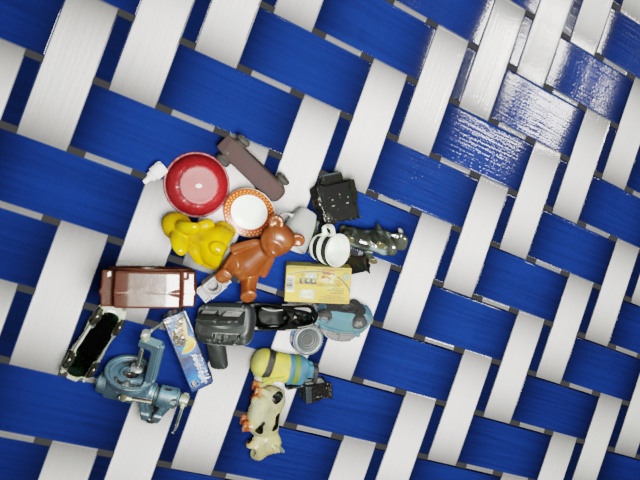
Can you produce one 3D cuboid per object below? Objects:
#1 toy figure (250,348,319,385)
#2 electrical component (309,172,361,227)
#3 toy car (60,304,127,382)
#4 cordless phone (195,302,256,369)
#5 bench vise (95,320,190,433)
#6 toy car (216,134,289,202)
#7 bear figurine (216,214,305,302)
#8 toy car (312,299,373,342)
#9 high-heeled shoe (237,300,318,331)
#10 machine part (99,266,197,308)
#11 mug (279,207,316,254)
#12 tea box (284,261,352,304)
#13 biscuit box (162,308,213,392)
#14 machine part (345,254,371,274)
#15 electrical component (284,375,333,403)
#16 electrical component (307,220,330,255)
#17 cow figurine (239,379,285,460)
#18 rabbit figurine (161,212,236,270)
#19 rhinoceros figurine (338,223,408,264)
[{"bbox_3d":[-0.092,0.329,1.395,0.180,0.082,0.089,6,80,-14],"label":"toy figure"},{"bbox_3d":[0.038,-0.107,1.398,0.115,0.058,0.134,-15,93,-24],"label":"electrical component"},{"bbox_3d":[-0.526,0.237,1.252,0.073,0.056,0.201,33,86,-25],"label":"toy car"},{"bbox_3d":[-0.226,0.246,1.315,0.147,0.089,0.184,1,115,12],"label":"cordless phone"},{"bbox_3d":[-0.402,0.313,1.249,0.224,0.129,0.240,21,114,2],"label":"bench vise"},{"bbox_3d":[-0.167,-0.176,1.334,0.089,0.053,0.202,-43,106,11],"label":"toy car"},{"bbox_3d":[-0.139,0.041,1.292,0.196,0.132,0.120,-31,119,28],"label":"bear figurine"},{"bbox_3d":[0.055,0.218,1.424,0.162,0.109,0.102,5,111,-10],"label":"toy car"},{"bbox_3d":[-0.132,0.196,1.330,0.249,0.145,0.086,-6,97,-16],"label":"high-heeled shoe"},{"bbox_3d":[-0.380,0.102,1.206,0.201,0.201,0.087,1,89,-13],"label":"machine part"},{"bbox_3d":[-0.065,-0.034,1.372,0.109,0.081,0.107,32,74,-20],"label":"mug"},{"bbox_3d":[-0.007,0.109,1.388,0.170,0.068,0.098,5,97,-6],"label":"tea box"},{"bbox_3d":[-0.324,0.266,1.318,0.059,0.063,0.202,-22,101,-14],"label":"biscuit box"},{"bbox_3d":[0.070,0.064,1.446,0.139,0.039,0.084,1,90,-17],"label":"machine part"},{"bbox_3d":[-0.032,0.397,1.423,0.119,0.075,0.047,-5,96,-22],"label":"electrical component"},{"bbox_3d":[-0.003,-0.004,1.422,0.063,0.021,0.094,14,90,-20],"label":"electrical component"},{"bbox_3d":[-0.140,0.473,1.393,0.127,0.085,0.194,16,89,-13],"label":"cow figurine"},{"bbox_3d":[-0.301,-0.005,1.268,0.173,0.162,0.122,31,98,-1],"label":"rabbit figurine"},{"bbox_3d":[0.140,0.004,1.432,0.190,0.112,0.073,6,123,-5],"label":"rhinoceros figurine"}]
